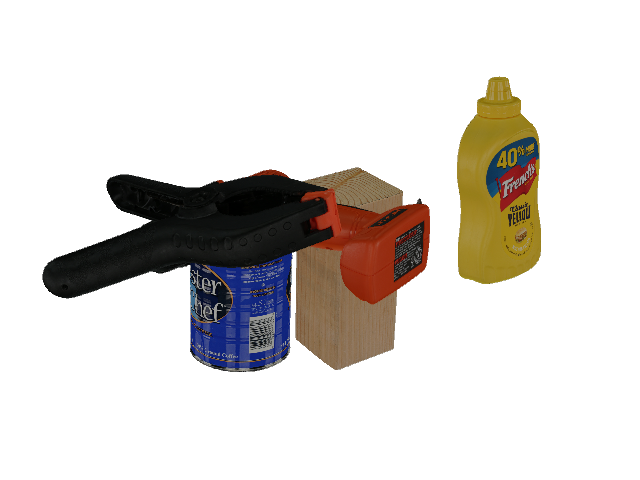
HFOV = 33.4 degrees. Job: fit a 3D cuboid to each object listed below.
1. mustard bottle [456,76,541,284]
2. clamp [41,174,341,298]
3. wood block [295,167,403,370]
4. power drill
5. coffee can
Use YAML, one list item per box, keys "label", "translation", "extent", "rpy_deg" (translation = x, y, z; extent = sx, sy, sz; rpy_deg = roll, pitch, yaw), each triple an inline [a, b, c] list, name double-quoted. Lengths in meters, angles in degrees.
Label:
- label: "mustard bottle"
  translation: [0.171, -0.061, 1.022]
  extent: [0.096, 0.192, 0.058]
  rpy_deg: [-20, 25, -36]
- label: "clamp"
  translation: [-0.077, -0.005, 0.627]
  extent: [0.172, 0.039, 0.120]
  rpy_deg: [-2, 37, 24]
- label: "wood block"
  translation: [0.030, 0.033, 1.242]
  extent: [0.090, 0.206, 0.090]
  rpy_deg: [-16, 31, -31]
- label: "power drill"
  translation: [-0.025, -0.004, 0.817]
  extent: [0.188, 0.057, 0.184]
  rpy_deg: [14, 26, 29]
- label: "coffee can"
  translation: [-0.078, 0.044, 1.053]
  extent: [0.103, 0.140, 0.103]
  rpy_deg: [2, 23, -1]
